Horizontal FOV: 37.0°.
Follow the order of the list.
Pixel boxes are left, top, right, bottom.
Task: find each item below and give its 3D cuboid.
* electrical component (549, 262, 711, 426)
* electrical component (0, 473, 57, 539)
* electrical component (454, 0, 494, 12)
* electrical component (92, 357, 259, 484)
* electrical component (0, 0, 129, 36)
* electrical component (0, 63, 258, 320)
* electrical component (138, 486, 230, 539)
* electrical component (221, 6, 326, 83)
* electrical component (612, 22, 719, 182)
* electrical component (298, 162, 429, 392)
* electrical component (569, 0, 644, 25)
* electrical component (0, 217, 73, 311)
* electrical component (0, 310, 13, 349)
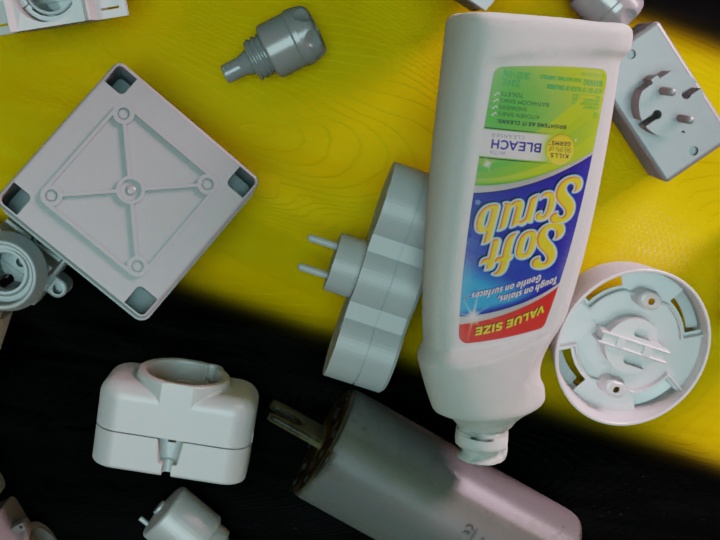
[{"bbox_3d":[0.163,0.043,0.659,0.099,0.064,0.099,0,102,-1],"label":"electrical component"},{"bbox_3d":[-0.248,0.163,0.658,0.060,0.105,0.186,-27,101,4],"label":"electrical component"},{"bbox_3d":[0.073,-0.233,0.603,0.089,0.061,0.150,33,99,-7],"label":"electrical component"},{"bbox_3d":[-0.113,0.091,0.671,0.095,0.053,0.059,9,101,-2],"label":"electrical component"},{"bbox_3d":[-0.173,-0.160,0.615,0.081,0.064,0.042,-8,103,1],"label":"electrical component"},{"bbox_3d":[-0.134,-0.044,0.629,0.109,0.056,0.108,40,81,-8],"label":"electrical component"},{"bbox_3d":[-0.104,0.175,0.695,0.078,0.040,0.040,42,98,-8],"label":"electrical component"},{"bbox_3d":[-0.053,-0.129,0.637,0.061,0.035,0.035,-25,101,7],"label":"electrical component"},{"bbox_3d":[0.176,-0.097,0.625,0.047,0.075,0.083,-35,100,6],"label":"electrical component"},{"bbox_3d":[0.000,0.000,0.654,0.074,0.052,0.138,18,100,-4],"label":"electrical component"},{"bbox_3d":[0.136,-0.167,0.631,0.035,0.035,0.061,-44,96,8],"label":"electrical component"},{"bbox_3d":[-0.209,-0.003,0.650,0.066,0.055,0.048,38,99,-8],"label":"electrical component"},{"bbox_3d":[-0.296,0.028,0.638,0.150,0.089,0.061,20,101,-4],"label":"electrical component"}]
